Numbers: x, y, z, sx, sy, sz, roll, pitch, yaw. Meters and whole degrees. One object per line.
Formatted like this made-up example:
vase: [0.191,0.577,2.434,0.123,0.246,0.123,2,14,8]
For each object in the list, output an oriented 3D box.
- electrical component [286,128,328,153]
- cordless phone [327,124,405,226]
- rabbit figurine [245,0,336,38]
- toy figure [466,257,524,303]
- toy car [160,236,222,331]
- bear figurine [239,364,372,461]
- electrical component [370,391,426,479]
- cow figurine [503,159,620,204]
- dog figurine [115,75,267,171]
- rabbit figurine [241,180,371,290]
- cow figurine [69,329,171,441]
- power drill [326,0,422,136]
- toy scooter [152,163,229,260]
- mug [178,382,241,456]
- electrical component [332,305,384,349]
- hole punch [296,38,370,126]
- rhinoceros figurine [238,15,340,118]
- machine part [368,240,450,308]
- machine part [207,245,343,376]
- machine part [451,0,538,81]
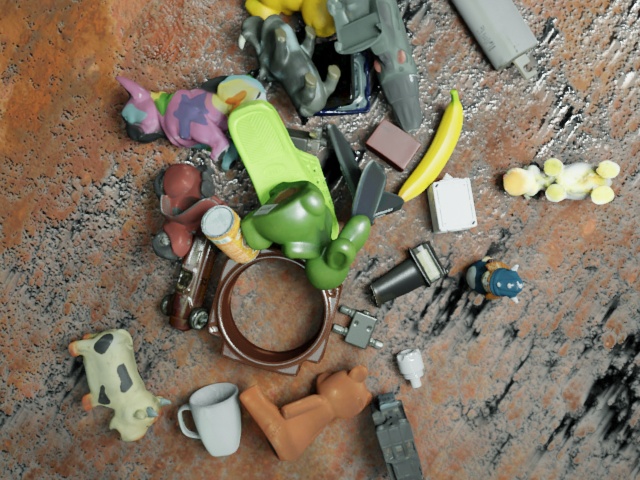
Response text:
electrical component: [-0.041,-0.171,0.888,0.102,0.078,0.045,12,116,6]
cordless phone: [0.056,-0.114,0.860,0.089,0.146,0.184,-26,85,5]
rabbit figurine: [-0.023,-0.393,0.867,0.162,0.121,0.173,-40,69,-18]
toy figure: [0.274,0.064,0.851,0.058,0.154,0.064,-28,92,0]
toy car: [-0.213,0.055,0.904,0.089,0.053,0.202,19,95,37]
bear figurine: [-0.016,0.269,0.901,0.196,0.120,0.132,-35,46,-22]
electrical component: [0.125,0.324,0.885,0.058,0.115,0.134,-16,93,0]
cow figurine: [0.390,-0.098,0.881,0.168,0.098,0.068,5,98,21]
dog figurine: [-0.220,-0.222,0.886,0.219,0.108,0.191,31,94,3]
rabbit figurine: [-0.002,-0.002,0.797,0.159,0.121,0.170,-11,122,39]
cow figurine: [-0.337,0.247,0.918,0.127,0.085,0.194,-14,91,9]
power drill: [0.096,-0.289,0.824,0.086,0.207,0.232,-15,80,31]
toy scooter: [-0.203,-0.060,0.867,0.135,0.075,0.184,-21,54,20]
mug: [-0.183,0.312,0.914,0.110,0.081,0.107,-12,100,-4]
electrical component: [0.071,0.152,0.927,0.094,0.021,0.063,22,92,1]
hole punch: [0.023,-0.263,0.893,0.116,0.092,0.142,0,96,32]
rhinoceros figurine: [-0.052,-0.281,0.843,0.073,0.112,0.190,-32,80,-33]
machine part: [0.144,0.063,0.915,0.139,0.039,0.084,-34,99,1]
machine part: [-0.075,0.113,0.900,0.201,0.087,0.201,16,91,2]
machine part: [0.277,-0.365,0.875,0.079,0.079,0.243,-32,91,3]
